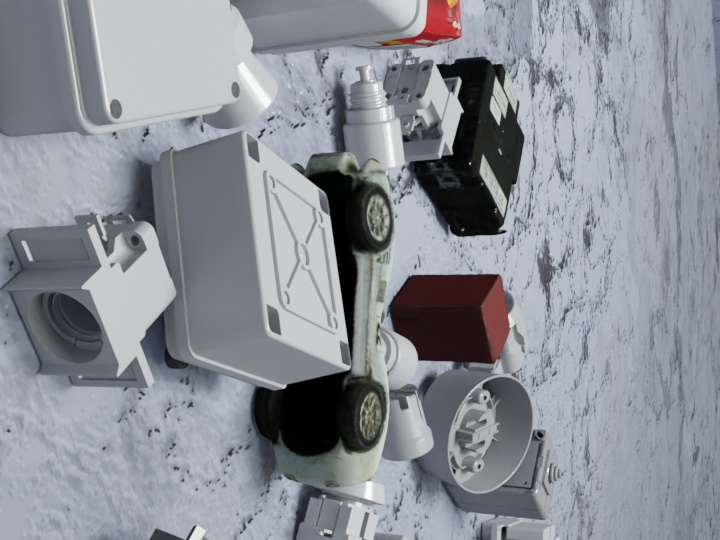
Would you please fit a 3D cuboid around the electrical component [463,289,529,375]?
[{"bbox_3d":[0.115,0.053,0.948,0.078,0.058,0.057,-62,145,-45],"label":"electrical component"}]

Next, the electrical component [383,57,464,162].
[{"bbox_3d":[0.046,-0.124,0.823,0.063,0.042,0.081,57,40,-46],"label":"electrical component"}]

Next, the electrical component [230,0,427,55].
[{"bbox_3d":[-0.021,-0.168,0.601,0.057,0.113,0.078,21,71,-60],"label":"electrical component"}]

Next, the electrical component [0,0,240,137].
[{"bbox_3d":[-0.108,-0.104,0.481,0.113,0.057,0.078,-29,115,-62],"label":"electrical component"}]

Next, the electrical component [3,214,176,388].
[{"bbox_3d":[-0.116,0.011,0.480,0.063,0.042,0.081,-55,138,-52],"label":"electrical component"}]

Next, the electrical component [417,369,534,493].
[{"bbox_3d":[0.091,0.130,0.878,0.099,0.064,0.099,-19,114,-52],"label":"electrical component"}]

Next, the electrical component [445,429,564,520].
[{"bbox_3d":[0.131,0.177,0.932,0.061,0.096,0.061,62,37,-46],"label":"electrical component"}]

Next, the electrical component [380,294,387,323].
[{"bbox_3d":[0.000,0.000,0.726,0.044,0.044,0.065,53,38,-51],"label":"electrical component"}]

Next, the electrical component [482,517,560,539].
[{"bbox_3d":[0.150,0.298,1.008,0.079,0.063,0.121,12,79,-64],"label":"electrical component"}]

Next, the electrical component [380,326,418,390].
[{"bbox_3d":[0.010,0.059,0.746,0.078,0.040,0.040,32,61,-60],"label":"electrical component"}]

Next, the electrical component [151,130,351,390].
[{"bbox_3d":[-0.054,-0.001,0.559,0.109,0.056,0.108,34,44,-64],"label":"electrical component"}]

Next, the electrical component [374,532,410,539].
[{"bbox_3d":[0.023,0.221,0.751,0.089,0.056,0.050,55,42,-50],"label":"electrical component"}]

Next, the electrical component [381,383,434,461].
[{"bbox_3d":[0.030,0.111,0.789,0.040,0.040,0.046,-36,116,-60],"label":"electrical component"}]

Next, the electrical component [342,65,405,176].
[{"bbox_3d":[0.008,-0.101,0.743,0.040,0.040,0.078,-33,118,-61],"label":"electrical component"}]

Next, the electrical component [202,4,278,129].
[{"bbox_3d":[-0.074,-0.109,0.567,0.055,0.045,0.045,62,37,-44],"label":"electrical component"}]

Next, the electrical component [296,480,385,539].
[{"bbox_3d":[-0.011,0.161,0.694,0.066,0.048,0.055,38,64,-58],"label":"electrical component"}]
